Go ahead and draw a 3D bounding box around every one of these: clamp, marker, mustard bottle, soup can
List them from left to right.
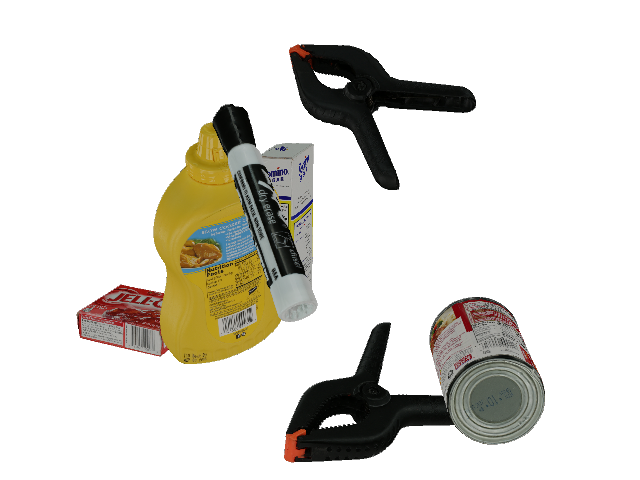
[{"bbox_3d":[-0.075,-0.001,0.783,0.096,0.192,0.058,-20,43,-25],"label":"mustard bottle"},{"bbox_3d":[-0.029,-0.017,0.514,0.020,0.121,0.020,-16,-29,-9],"label":"marker"},{"bbox_3d":[0.048,-0.128,0.940,0.120,0.172,0.039,-35,-25,-21],"label":"clamp"},{"bbox_3d":[0.057,0.153,0.975,0.165,0.036,0.209,27,36,33],"label":"clamp"},{"bbox_3d":[0.116,0.090,0.754,0.068,0.068,0.102,0,19,-1],"label":"soup can"}]

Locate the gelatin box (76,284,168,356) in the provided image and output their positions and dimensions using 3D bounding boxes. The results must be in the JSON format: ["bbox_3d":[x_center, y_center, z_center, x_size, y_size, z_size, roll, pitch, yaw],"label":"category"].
[{"bbox_3d":[-0.166,0.071,0.980,0.089,0.030,0.073,10,22,20],"label":"gelatin box"}]

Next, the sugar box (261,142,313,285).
[{"bbox_3d":[-0.038,-0.011,1.142,0.048,0.176,0.093,2,14,13],"label":"sugar box"}]
